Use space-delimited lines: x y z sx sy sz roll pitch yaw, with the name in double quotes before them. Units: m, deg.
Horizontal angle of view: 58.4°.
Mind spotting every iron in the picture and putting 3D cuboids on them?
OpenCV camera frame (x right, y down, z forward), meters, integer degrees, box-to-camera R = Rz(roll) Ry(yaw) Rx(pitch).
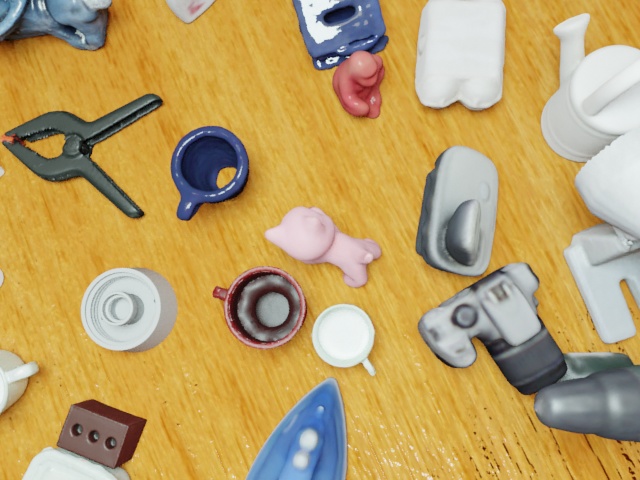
"iron" -0.034 0.279 0.618 0.118 0.141 0.258 18 84 7

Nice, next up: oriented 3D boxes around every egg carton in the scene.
"egg carton" 0.174 -0.234 0.710 0.107 0.069 0.150 3 82 5

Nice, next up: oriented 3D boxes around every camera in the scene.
"camera" 0.203 0.111 0.644 0.143 0.101 0.137 -32 81 0

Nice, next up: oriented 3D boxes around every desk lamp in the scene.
"desk lamp" 0.342 -0.001 0.592 0.118 0.213 0.203 -21 81 2

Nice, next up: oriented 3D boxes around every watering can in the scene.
"watering can" 0.314 -0.164 0.627 0.172 0.194 0.101 37 86 9

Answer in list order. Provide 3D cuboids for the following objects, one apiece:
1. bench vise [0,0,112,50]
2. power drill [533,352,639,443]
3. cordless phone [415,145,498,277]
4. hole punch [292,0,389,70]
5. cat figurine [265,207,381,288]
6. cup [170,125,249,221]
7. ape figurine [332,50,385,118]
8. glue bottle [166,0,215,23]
"bench vise" -0.369 -0.316 0.687 0.207 0.220 0.121 -16 81 2
"power drill" 0.306 0.156 0.575 0.229 0.208 0.076 -3 82 4
"cordless phone" 0.161 -0.039 0.625 0.094 0.185 0.148 5 82 5
"hole punch" 0.026 -0.282 0.717 0.108 0.091 0.101 -18 81 2
"cat figurine" 0.006 0.002 0.665 0.127 0.118 0.067 23 84 7
"cup" -0.130 -0.070 0.697 0.091 0.095 0.118 26 85 8
"ape figurine" 0.051 -0.199 0.703 0.076 0.092 0.078 39 87 9
"glue bottle" -0.171 -0.339 0.699 0.037 0.173 0.078 40 87 9
